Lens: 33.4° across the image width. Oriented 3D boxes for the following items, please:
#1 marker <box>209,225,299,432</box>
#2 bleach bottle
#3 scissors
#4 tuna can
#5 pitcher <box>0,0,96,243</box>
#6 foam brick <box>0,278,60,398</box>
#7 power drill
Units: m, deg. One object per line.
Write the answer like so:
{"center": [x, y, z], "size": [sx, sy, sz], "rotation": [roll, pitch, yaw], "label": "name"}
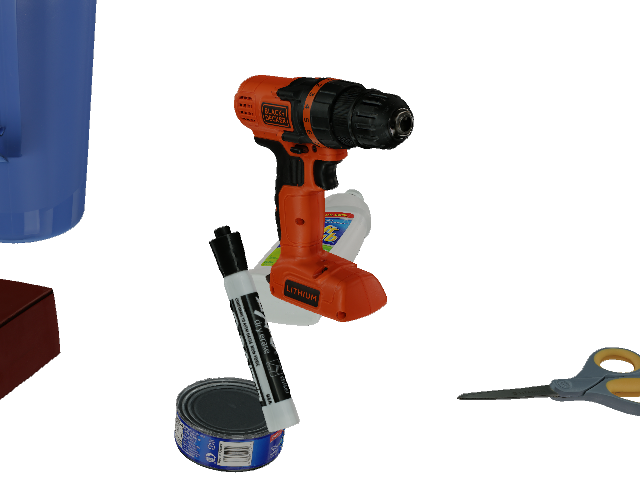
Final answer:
{"center": [-0.039, 0.050, 0.616], "size": [0.020, 0.121, 0.020], "rotation": [-18, -5, -2], "label": "marker"}
{"center": [-0.005, 0.007, 1.316], "size": [0.103, 0.068, 0.250], "rotation": [7, 33, 18], "label": "bleach bottle"}
{"center": [0.213, 0.119, 0.928], "size": [0.201, 0.016, 0.096], "rotation": [6, 28, -4], "label": "scissors"}
{"center": [-0.069, 0.141, 0.821], "size": [0.086, 0.034, 0.086], "rotation": [6, 22, -3], "label": "tuna can"}
{"center": [-0.237, -0.120, 0.812], "size": [0.145, 0.243, 0.148], "rotation": [26, 32, 35], "label": "pitcher"}
{"center": [-0.222, 0.067, 0.722], "size": [0.053, 0.051, 0.078], "rotation": [10, 28, 25], "label": "foam brick"}
{"center": [0.008, -0.035, 0.836], "size": [0.057, 0.188, 0.185], "rotation": [-18, 22, -35], "label": "power drill"}
